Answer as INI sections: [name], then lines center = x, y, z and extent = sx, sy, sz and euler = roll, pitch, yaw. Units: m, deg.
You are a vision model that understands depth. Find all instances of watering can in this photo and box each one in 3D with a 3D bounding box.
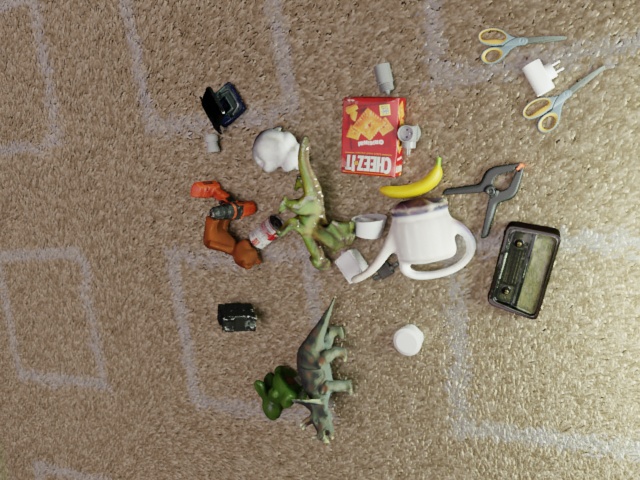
[watering can]
center = 0.239, 0.004, 1.393
extent = 0.347, 0.105, 0.223
euler = -10, 97, 10

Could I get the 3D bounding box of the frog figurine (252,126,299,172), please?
[frog figurine]
center = -0.119, -0.255, 1.530
extent = 0.137, 0.121, 0.161
euler = -48, 66, 5

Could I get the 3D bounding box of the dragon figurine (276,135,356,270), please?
[dragon figurine]
center = 0.004, -0.074, 1.472
extent = 0.244, 0.124, 0.400
euler = 29, 130, 20
